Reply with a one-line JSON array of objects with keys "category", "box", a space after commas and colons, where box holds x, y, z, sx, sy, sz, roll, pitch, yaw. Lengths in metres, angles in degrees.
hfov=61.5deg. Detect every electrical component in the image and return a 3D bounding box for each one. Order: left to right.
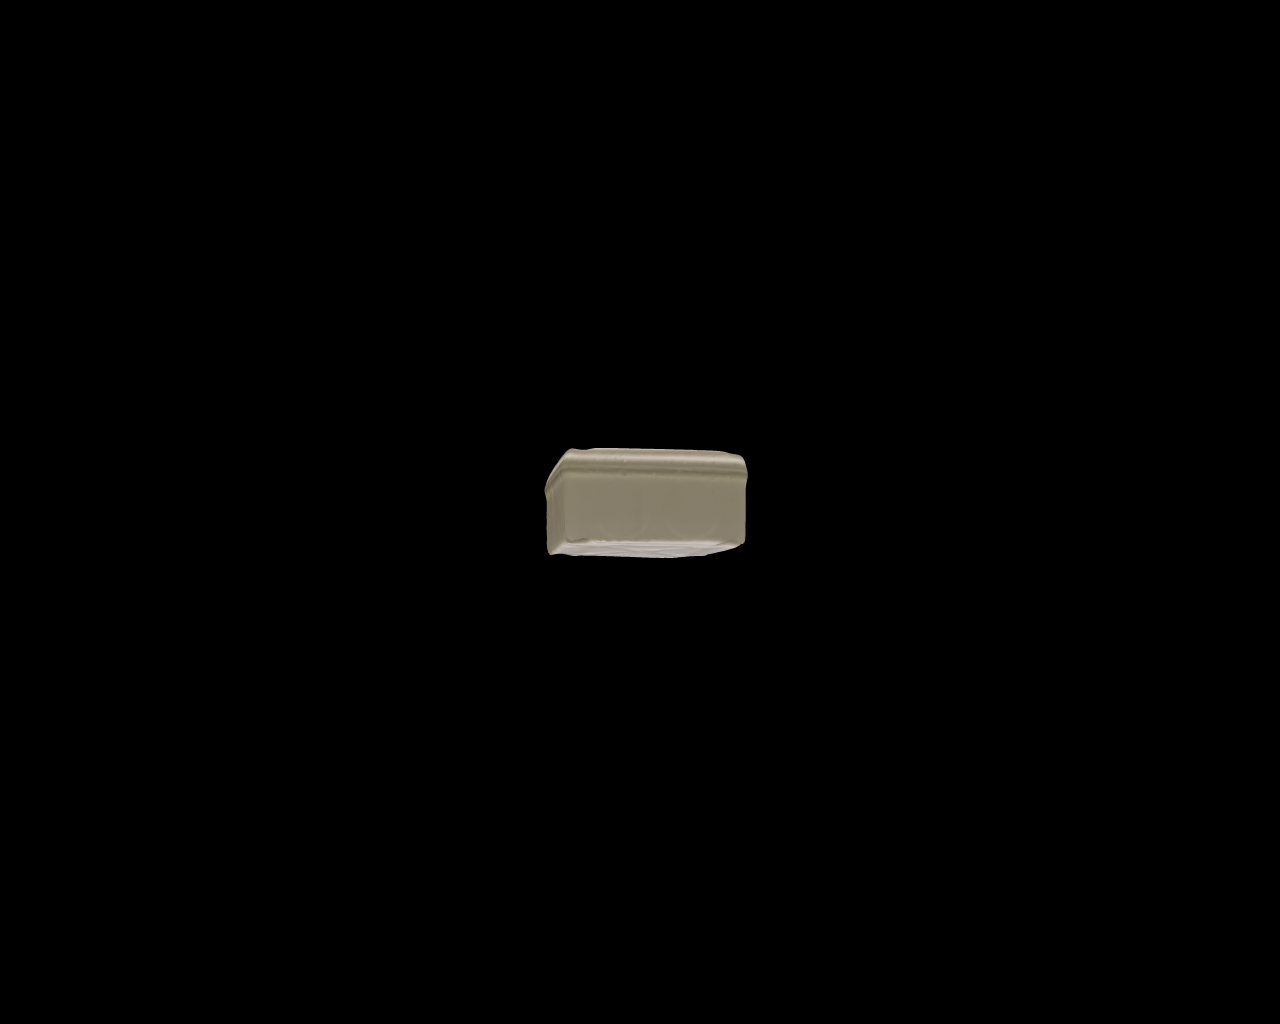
[{"category": "electrical component", "box": [0.001, -0.003, 0.650, 0.109, 0.056, 0.108, 1, -7, -11]}]
